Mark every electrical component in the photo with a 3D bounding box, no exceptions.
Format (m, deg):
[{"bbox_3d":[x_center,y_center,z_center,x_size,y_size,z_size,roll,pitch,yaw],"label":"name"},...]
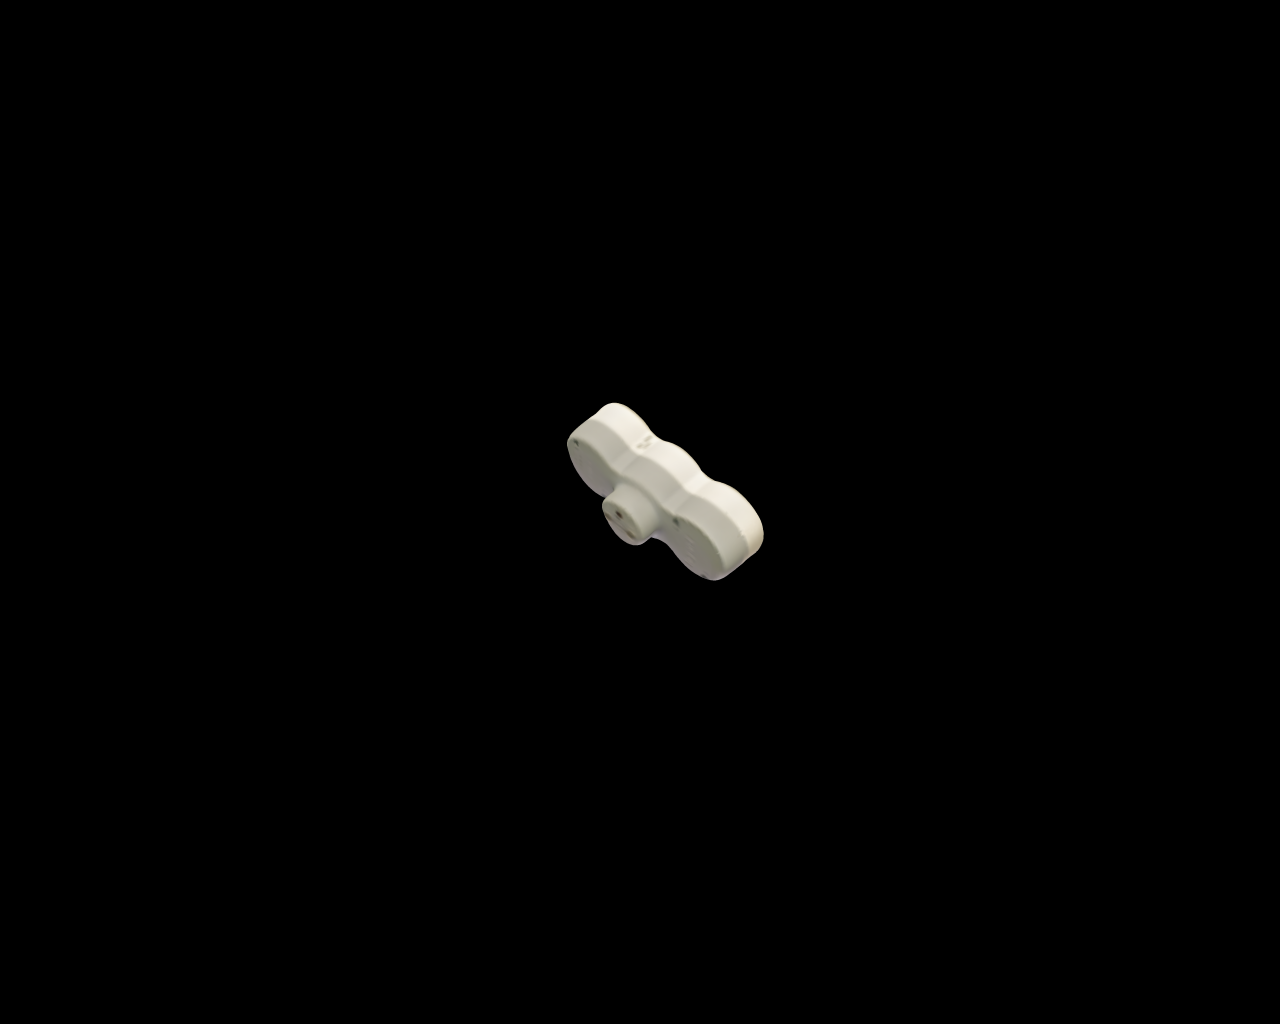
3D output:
[{"bbox_3d":[0.001,-0.003,0.650,0.074,0.052,0.138,-39,63,-25],"label":"electrical component"}]
